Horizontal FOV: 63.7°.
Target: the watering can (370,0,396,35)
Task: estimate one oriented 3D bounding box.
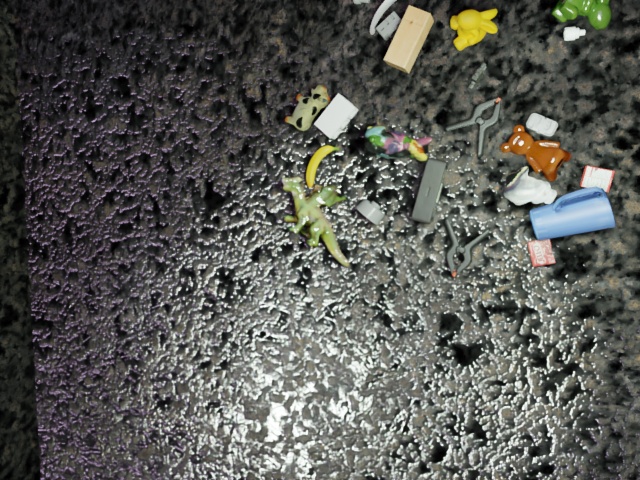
[{"bbox_3d":[0.266,-0.942,1.883,0.224,0.342,0.106,-2,23,9],"label":"watering can"}]

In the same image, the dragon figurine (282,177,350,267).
[{"bbox_3d":[0.006,-0.101,2.015,0.410,0.242,0.123,35,7,0],"label":"dragon figurine"}]

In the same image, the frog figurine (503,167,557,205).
[{"bbox_3d":[0.714,-0.161,1.756,0.125,0.159,0.135,-51,2,-38],"label":"frog figurine"}]
